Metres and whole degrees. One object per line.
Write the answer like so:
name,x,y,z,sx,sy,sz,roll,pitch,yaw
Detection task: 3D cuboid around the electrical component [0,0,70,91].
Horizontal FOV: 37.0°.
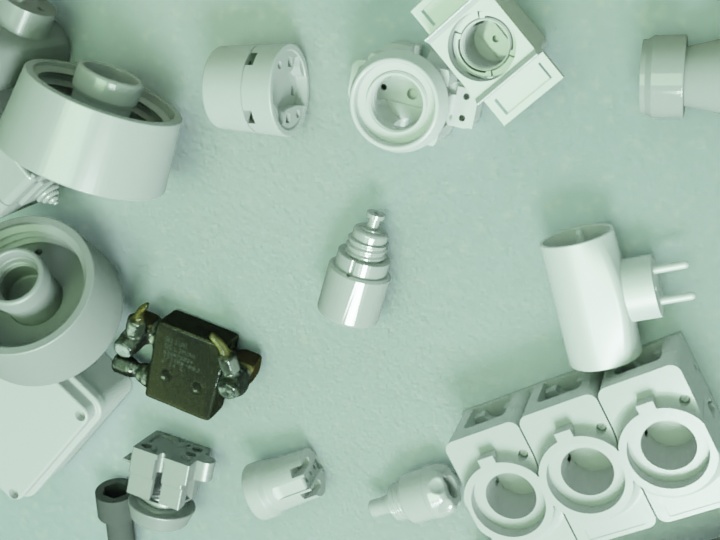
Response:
electrical component,-0.215,-0.151,0.673,0.043,0.077,0.079,34,114,6

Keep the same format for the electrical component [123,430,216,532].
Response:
electrical component,-0.138,0.151,0.766,0.066,0.048,0.055,16,104,13

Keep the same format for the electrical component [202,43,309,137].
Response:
electrical component,-0.063,-0.109,0.648,0.047,0.055,0.055,6,109,21

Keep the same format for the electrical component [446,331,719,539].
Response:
electrical component,0.139,0.111,0.648,0.150,0.062,0.089,-24,99,24

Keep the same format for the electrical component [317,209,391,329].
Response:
electrical component,0.000,0.000,0.670,0.040,0.040,0.078,21,113,11

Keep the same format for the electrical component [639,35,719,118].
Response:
electrical component,0.179,-0.103,0.572,0.055,0.045,0.045,3,108,19

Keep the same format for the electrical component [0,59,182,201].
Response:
electrical component,-0.162,-0.093,0.660,0.108,0.108,0.060,26,108,9

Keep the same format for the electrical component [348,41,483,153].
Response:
electrical component,0.027,-0.099,0.618,0.078,0.057,0.058,16,112,13

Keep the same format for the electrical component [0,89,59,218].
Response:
electrical component,-0.238,-0.076,0.714,0.061,0.062,0.096,-37,93,25

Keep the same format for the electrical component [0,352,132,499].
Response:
electrical component,-0.230,0.100,0.773,0.078,0.057,0.113,44,115,1

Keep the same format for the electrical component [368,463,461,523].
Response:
electrical component,0.034,0.151,0.712,0.061,0.035,0.035,-21,100,25

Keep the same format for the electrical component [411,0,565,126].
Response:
electrical component,0.072,-0.125,0.591,0.042,0.064,0.081,-38,93,24

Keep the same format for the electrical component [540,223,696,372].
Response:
electrical component,0.151,0.012,0.621,0.079,0.043,0.077,-11,103,22

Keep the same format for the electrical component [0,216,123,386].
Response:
electrical component,-0.217,0.016,0.707,0.108,0.060,0.108,-2,65,5

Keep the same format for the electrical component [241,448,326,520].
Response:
electrical component,-0.052,0.145,0.738,0.046,0.040,0.040,-22,99,18
